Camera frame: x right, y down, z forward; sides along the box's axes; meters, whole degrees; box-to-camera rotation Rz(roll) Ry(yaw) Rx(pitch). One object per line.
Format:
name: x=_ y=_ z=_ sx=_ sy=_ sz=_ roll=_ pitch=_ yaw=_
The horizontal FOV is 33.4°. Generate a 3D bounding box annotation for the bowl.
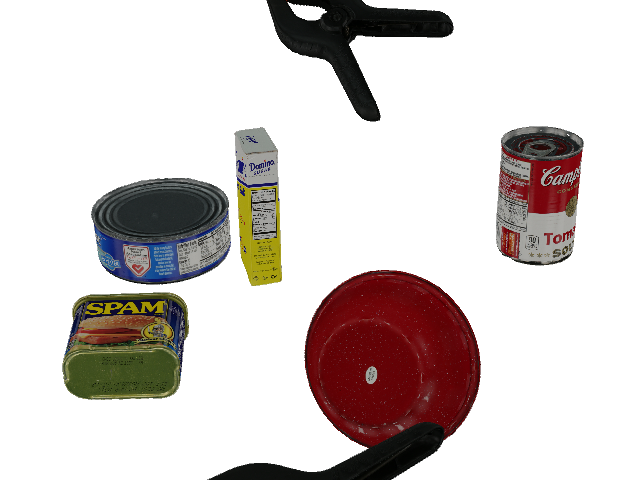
bowl: x=0.050 y=0.108 z=0.903 sx=0.162 sy=0.162 sz=0.055 roll=0 pitch=4 yaw=23

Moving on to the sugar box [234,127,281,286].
sugar box: x=-0.078 y=-0.042 z=1.325 sx=0.048 sy=0.176 sz=0.093 roll=-9 pitch=24 yaw=-11

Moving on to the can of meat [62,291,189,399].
can of meat: x=-0.166 y=0.091 z=0.914 sx=0.102 sy=0.057 sz=0.084 roll=-1 pitch=29 yaw=-3

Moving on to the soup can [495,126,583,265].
soup can: x=0.186 y=-0.038 z=0.914 sx=0.068 sy=0.102 sz=0.068 roll=-1 pitch=27 yaw=1

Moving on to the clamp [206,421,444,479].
clamp: x=-0.005 y=0.176 z=0.706 sx=0.210 sy=0.036 sz=0.164 roll=0 pitch=28 yaw=7

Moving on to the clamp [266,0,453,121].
clamp: x=0.027 y=-0.189 z=0.931 sx=0.120 sy=0.171 sz=0.039 roll=-40 pitch=-21 yaw=-18

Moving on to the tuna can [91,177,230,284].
tuna can: x=-0.100 y=-0.007 z=0.675 sx=0.086 sy=0.034 sz=0.086 roll=-2 pitch=28 yaw=1
